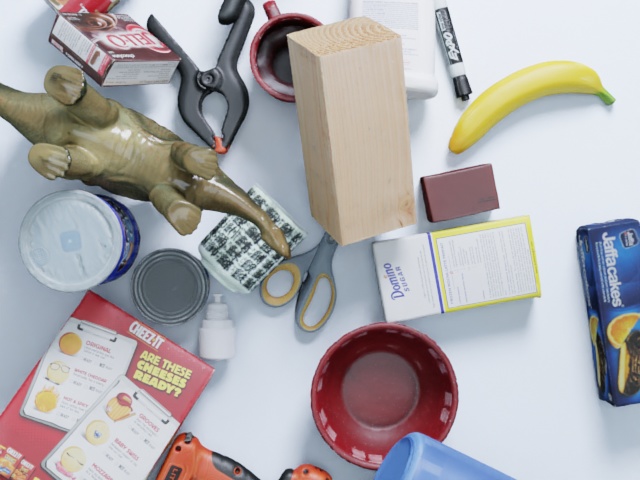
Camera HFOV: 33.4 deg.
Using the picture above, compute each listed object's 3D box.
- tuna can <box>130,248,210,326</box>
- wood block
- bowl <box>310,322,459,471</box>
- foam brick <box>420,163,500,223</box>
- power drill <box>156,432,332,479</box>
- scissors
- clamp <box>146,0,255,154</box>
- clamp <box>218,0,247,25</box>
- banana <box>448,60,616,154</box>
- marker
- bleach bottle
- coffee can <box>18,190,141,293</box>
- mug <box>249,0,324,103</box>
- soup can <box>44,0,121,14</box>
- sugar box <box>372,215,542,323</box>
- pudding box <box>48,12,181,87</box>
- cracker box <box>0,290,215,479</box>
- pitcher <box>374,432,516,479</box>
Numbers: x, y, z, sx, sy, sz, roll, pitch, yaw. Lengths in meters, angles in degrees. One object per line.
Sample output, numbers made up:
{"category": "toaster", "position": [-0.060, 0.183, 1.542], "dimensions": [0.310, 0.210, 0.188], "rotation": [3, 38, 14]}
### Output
{"category": "tuna can", "position": [-0.165, 0.051, 1.180], "dimensions": [0.086, 0.034, 0.086], "rotation": [0, 91, -1]}
{"category": "wood block", "position": [0.034, -0.113, 1.098], "dimensions": [0.090, 0.090, 0.206], "rotation": [-17, 120, -17]}
{"category": "bowl", "position": [0.069, 0.169, 1.177], "dimensions": [0.162, 0.055, 0.162], "rotation": [0, 91, -1]}
{"category": "foam brick", "position": [0.153, -0.052, 1.178], "dimensions": [0.078, 0.051, 0.053], "rotation": [-11, 93, -1]}
{"category": "power drill", "position": [-0.100, 0.309, 1.175], "dimensions": [0.187, 0.057, 0.184], "rotation": [25, 86, -4]}
{"category": "scissors", "position": [-0.008, 0.001, 1.192], "dimensions": [0.096, 0.016, 0.202], "rotation": [12, 90, -2]}
{"category": "clamp", "position": [-0.131, -0.180, 1.177], "dimensions": [0.120, 0.039, 0.171], "rotation": [0, 87, 9]}
{"category": "clamp", "position": [-0.071, -0.356, 1.148], "dimensions": [0.210, 0.036, 0.164], "rotation": [-40, 76, 10]}
{"category": "banana", "position": [0.230, -0.156, 1.185], "dimensions": [0.198, 0.037, 0.069], "rotation": [-18, 90, -1]}
{"category": "marker", "position": [0.147, -0.214, 1.191], "dimensions": [0.020, 0.020, 0.121], "rotation": [-16, 91, -1]}
{"category": "bleach bottle", "position": [0.085, -0.284, 1.167], "dimensions": [0.102, 0.068, 0.251], "rotation": [3, 89, 2]}
{"category": "coffee can", "position": [-0.249, 0.000, 1.124], "dimensions": [0.103, 0.140, 0.103], "rotation": [0, 91, -2]}
{"category": "mug", "position": [-0.034, -0.203, 1.156], "dimensions": [0.093, 0.081, 0.117], "rotation": [-26, 92, -1]}
{"category": "soup can", "position": [-0.247, -0.278, 1.157], "dimensions": [0.102, 0.068, 0.068], "rotation": [-43, 92, -1]}
{"category": "sugar box", "position": [0.150, 0.032, 1.182], "dimensions": [0.176, 0.048, 0.093], "rotation": [-9, 91, 3]}
{"category": "pudding box", "position": [-0.216, -0.201, 1.126], "dimensions": [0.090, 0.113, 0.039], "rotation": [39, 118, 19]}
{"category": "cracker box", "position": [-0.238, 0.188, 1.134], "dimensions": [0.164, 0.072, 0.213], "rotation": [33, 70, -2]}
{"category": "pitcher", "position": [0.178, 0.296, 1.099], "dimensions": [0.242, 0.145, 0.149], "rotation": [30, 106, -7]}
